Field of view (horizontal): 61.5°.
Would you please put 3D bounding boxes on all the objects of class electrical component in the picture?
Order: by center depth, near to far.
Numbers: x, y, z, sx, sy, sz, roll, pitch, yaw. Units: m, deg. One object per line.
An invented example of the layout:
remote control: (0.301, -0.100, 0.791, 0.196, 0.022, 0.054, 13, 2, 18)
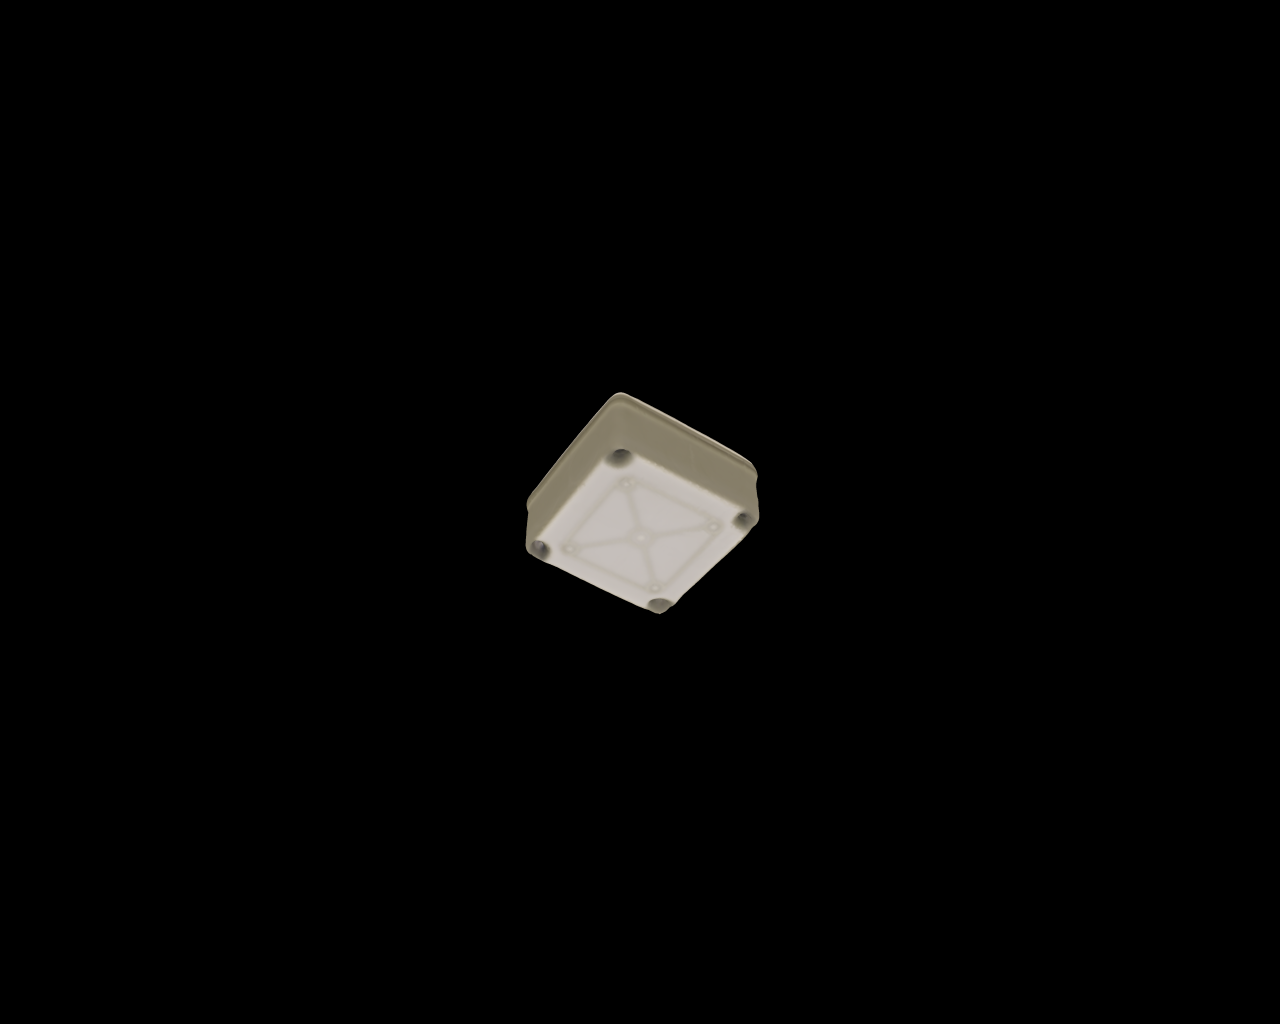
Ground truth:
electrical component: (0.001, -0.003, 0.650, 0.109, 0.056, 0.108, 27, -53, -22)
